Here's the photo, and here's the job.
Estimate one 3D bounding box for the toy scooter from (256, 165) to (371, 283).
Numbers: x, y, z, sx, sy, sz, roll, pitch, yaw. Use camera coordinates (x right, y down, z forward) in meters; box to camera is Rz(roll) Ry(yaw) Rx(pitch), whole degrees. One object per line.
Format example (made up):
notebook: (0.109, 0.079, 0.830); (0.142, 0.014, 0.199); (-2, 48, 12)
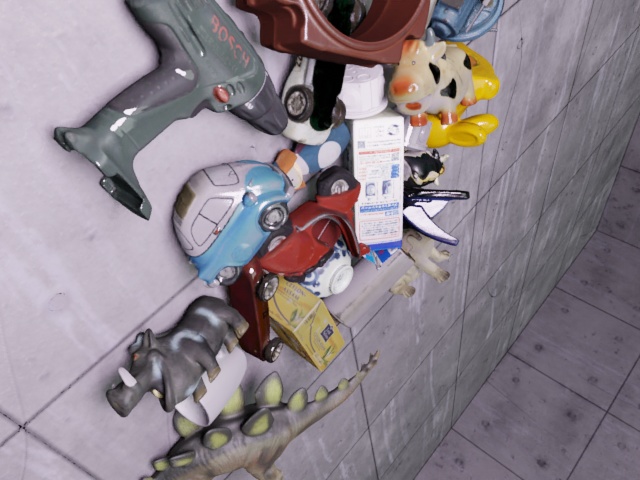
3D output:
toy scooter: (-0.002, -0.002, 0.746); (0.184, 0.075, 0.135); (-39, 118, -1)

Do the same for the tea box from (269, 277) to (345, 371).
tea box: (-0.031, 0.134, 0.865); (0.068, 0.098, 0.169); (-49, 149, -16)

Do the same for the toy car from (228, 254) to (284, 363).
toy car: (-0.094, 0.094, 0.746); (0.053, 0.089, 0.201); (-51, 151, -39)

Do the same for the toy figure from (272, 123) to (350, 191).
toy figure: (-0.026, -0.105, 0.710); (0.154, 0.058, 0.064); (-43, 114, -22)

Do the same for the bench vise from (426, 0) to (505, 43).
bench vise: (0.214, -0.373, 0.768); (0.240, 0.129, 0.223); (20, 86, -81)

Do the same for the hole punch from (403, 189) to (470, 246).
hole punch: (0.176, -0.043, 0.890); (0.142, 0.116, 0.092); (-82, 177, -80)

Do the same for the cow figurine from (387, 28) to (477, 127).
cow figurine: (0.149, -0.219, 0.721); (0.195, 0.086, 0.127); (-40, 122, -49)

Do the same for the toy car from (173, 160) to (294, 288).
toy car: (-0.114, -0.031, 0.618); (0.102, 0.109, 0.161); (32, 101, -37)

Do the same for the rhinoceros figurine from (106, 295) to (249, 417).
rhinoceros figurine: (-0.173, 0.141, 0.663); (0.190, 0.112, 0.073); (-48, 178, -41)

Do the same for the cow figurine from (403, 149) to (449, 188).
cow figurine: (0.179, -0.128, 0.940); (0.167, 0.098, 0.068); (-15, 121, -49)

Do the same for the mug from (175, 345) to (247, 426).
mug: (-0.156, 0.187, 0.761); (0.107, 0.081, 0.109); (-45, 141, -45)

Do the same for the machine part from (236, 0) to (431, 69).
machine part: (0.024, -0.283, 0.534); (0.201, 0.087, 0.201); (-4, 107, -38)

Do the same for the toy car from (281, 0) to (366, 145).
toy car: (0.001, -0.214, 0.640); (0.073, 0.056, 0.201); (-2, 108, -47)

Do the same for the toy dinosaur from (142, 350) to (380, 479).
toy dinosaur: (-0.107, 0.308, 0.844); (0.471, 0.105, 0.198); (-22, 132, -21)

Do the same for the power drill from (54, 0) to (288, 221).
power drill: (-0.132, -0.120, 0.522); (0.207, 0.086, 0.231); (-48, 146, -11)

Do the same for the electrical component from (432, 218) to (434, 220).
electrical component: (0.196, -0.079, 1.036); (0.021, 0.063, 0.093); (-48, 147, -27)

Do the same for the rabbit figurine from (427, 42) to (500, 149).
rabbit figurine: (0.218, -0.220, 0.891); (0.122, 0.162, 0.173); (-45, 166, -44)

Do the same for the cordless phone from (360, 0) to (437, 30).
cordless phone: (0.141, -0.311, 0.645); (0.089, 0.184, 0.146); (-25, 135, -49)

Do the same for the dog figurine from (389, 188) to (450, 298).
dog figurine: (0.147, 0.001, 1.037); (0.172, 0.121, 0.190); (-28, 112, 16)

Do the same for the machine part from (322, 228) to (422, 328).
machine part: (0.086, 0.072, 0.959); (0.243, 0.079, 0.079); (-48, 150, 9)
